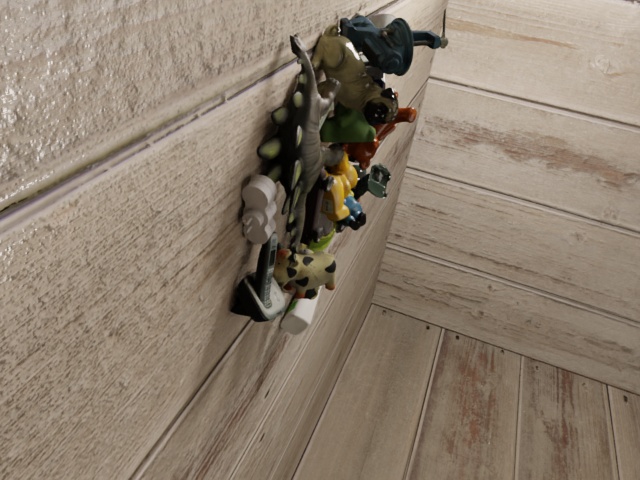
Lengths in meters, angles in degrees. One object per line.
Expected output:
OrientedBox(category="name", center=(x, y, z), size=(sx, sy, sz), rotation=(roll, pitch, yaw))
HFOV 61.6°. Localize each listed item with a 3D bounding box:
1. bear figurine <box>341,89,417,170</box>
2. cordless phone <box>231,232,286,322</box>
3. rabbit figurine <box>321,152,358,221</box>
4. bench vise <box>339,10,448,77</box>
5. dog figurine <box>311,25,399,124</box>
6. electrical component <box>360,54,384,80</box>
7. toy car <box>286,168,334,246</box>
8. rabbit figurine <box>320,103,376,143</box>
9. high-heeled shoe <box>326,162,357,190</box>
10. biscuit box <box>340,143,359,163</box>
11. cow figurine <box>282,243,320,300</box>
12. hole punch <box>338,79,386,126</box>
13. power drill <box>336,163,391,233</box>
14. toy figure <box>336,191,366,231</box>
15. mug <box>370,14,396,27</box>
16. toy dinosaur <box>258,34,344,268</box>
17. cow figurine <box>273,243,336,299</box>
OrientedBox(category="bear figurine", center=(0.152, -0.293, 1.455), size=(0.132, 0.120, 0.196), rotation=(7, -116, 58))
OrientedBox(category="cordless phone", center=(-0.110, 0.068, 1.116), size=(0.146, 0.089, 0.184), rotation=(-15, 118, -75))
OrientedBox(category="rabbit figurine", center=(0.032, -0.149, 1.347), size=(0.173, 0.122, 0.162), rotation=(-36, 124, -45))
OrientedBox(category="bench vise", center=(0.167, -0.444, 1.202), size=(0.224, 0.241, 0.128), rotation=(-122, -153, -51))
OrientedBox(category="dog figurine", center=(0.083, -0.340, 1.117), size=(0.121, 0.191, 0.172), rotation=(-60, 161, -45))
OrientedBox(category="electrical component", center=(0.127, -0.433, 1.333), size=(0.119, 0.075, 0.047), rotation=(-21, 135, -30))
OrientedBox(category="toy car", center=(-0.023, -0.082, 1.254), size=(0.053, 0.089, 0.201), rotation=(-46, 150, -55))
OrientedBox(category="rabbit figurine", center=(0.073, -0.316, 1.264), size=(0.121, 0.159, 0.170), rotation=(-26, 118, -61))
OrientedBox(category="high-heeled shoe", center=(0.072, -0.208, 1.540), size=(0.248, 0.086, 0.145), rotation=(86, 15, -59))
OrientedBox(category="biscuit box", center=(0.105, -0.267, 1.614), size=(0.202, 0.063, 0.059), rotation=(-28, 135, -72))
OrientedBox(category="cow figurine", center=(-0.039, 0.077, 1.384), size=(0.068, 0.098, 0.167), rotation=(-38, 146, -47))
OrientedBox(category="hole punch", center=(0.104, -0.345, 1.355), size=(0.092, 0.142, 0.115), rotation=(-50, 141, -63))
OrientedBox(category="power drill", center=(0.127, -0.140, 1.673), size=(0.207, 0.086, 0.232), rotation=(-29, -138, 61))
OrientedBox(category="toy figure", center=(0.056, -0.091, 1.436), size=(0.082, 0.180, 0.089), rotation=(-16, 138, -27))
OrientedBox(category="mug", center=(0.156, -0.516, 1.382), size=(0.109, 0.081, 0.107), rotation=(0, 80, -45))
OrientedBox(category="toy dinosaur", center=(-0.041, -0.158, 1.056), size=(0.198, 0.105, 0.470), rotation=(-50, 147, -43))
OrientedBox(category="cow figurine", center=(-0.044, 0.067, 1.262), size=(0.195, 0.086, 0.127), rotation=(-8, 116, -39))
